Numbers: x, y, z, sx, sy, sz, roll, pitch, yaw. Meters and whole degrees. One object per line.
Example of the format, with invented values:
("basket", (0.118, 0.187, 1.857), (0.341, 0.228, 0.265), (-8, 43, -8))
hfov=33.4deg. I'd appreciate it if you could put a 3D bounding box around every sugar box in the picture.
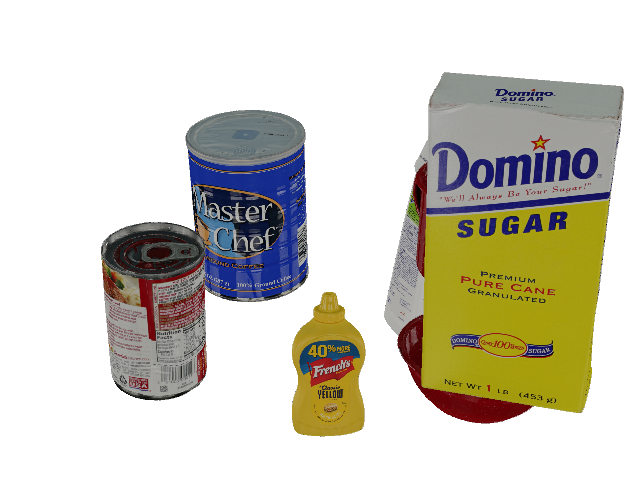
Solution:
("sugar box", (0.102, 0.004, 0.561), (0.093, 0.176, 0.048), (7, 33, 16))

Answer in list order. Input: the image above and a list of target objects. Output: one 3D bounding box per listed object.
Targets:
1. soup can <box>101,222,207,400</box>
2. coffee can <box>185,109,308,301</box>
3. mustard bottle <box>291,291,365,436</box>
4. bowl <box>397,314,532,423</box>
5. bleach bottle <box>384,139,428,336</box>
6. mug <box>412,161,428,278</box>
("soup can", (-0.110, 0.048, 0.720), (0.068, 0.102, 0.068), (2, 30, -1))
("coffee can", (-0.063, -0.031, 0.945), (0.103, 0.140, 0.103), (-1, 30, 0))
("mustard bottle", (0.011, 0.160, 1.403), (0.096, 0.192, 0.058), (-1, 16, -5))
("bowl", (0.152, 0.129, 1.035), (0.162, 0.055, 0.162), (4, 26, -2))
("bleach bottle", (0.131, -0.011, 1.201), (0.068, 0.251, 0.103), (1, 20, -23))
("mug", (0.111, -0.016, 0.838), (0.093, 0.081, 0.117), (-18, 36, -30))
